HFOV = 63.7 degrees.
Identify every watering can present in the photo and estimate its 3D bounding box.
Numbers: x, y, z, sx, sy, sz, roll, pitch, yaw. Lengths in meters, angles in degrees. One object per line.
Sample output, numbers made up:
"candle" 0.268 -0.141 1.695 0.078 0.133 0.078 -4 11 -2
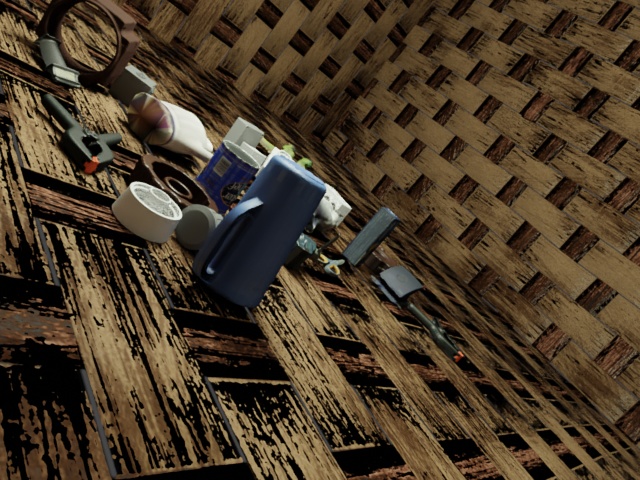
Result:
"watering can" -0.339 -0.254 1.288 0.351 0.103 0.224 44 15 19

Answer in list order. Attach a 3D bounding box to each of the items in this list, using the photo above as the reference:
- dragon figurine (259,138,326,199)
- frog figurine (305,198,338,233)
"dragon figurine" -0.142 -0.269 1.896 0.410 0.120 0.246 38 21 0
"frog figurine" 0.005 -0.082 1.626 0.138 0.122 0.159 25 14 37
